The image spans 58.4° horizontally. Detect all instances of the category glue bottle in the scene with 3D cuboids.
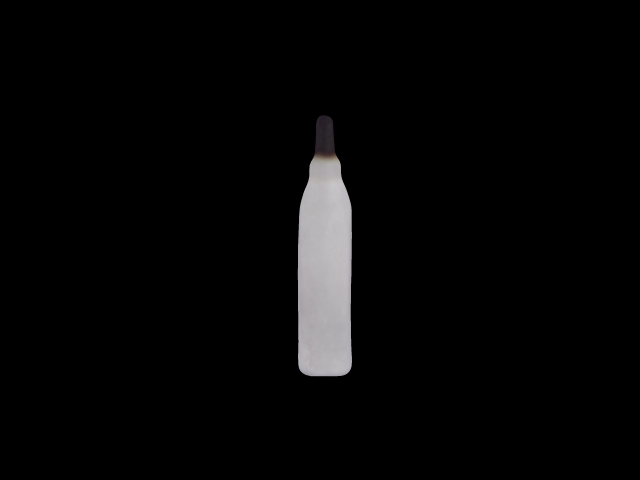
[{"bbox_3d":[0.004,0.001,0.400,0.037,0.173,0.078,0,7,0],"label":"glue bottle"}]
